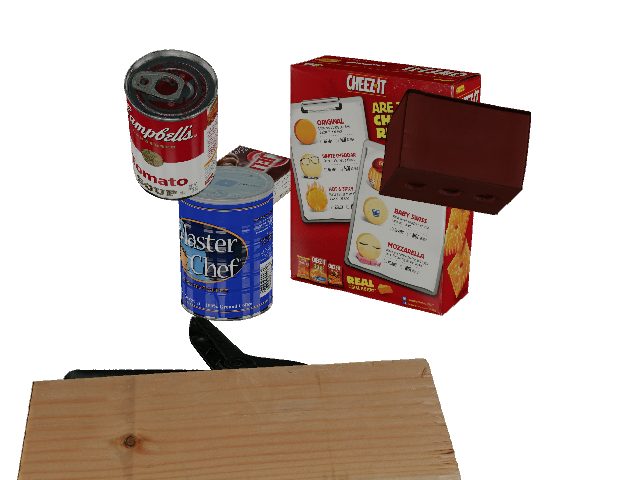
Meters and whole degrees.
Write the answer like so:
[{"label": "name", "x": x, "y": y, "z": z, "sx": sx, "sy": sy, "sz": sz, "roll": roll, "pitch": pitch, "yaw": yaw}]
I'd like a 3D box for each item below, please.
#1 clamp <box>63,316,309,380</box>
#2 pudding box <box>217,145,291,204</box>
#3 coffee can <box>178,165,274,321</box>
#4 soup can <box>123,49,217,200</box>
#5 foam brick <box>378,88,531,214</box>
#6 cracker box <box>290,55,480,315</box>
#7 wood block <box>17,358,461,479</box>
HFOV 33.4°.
[{"label": "clamp", "x": -0.062, "y": 0.104, "z": 0.802, "sx": 0.210, "sy": 0.036, "sz": 0.164, "roll": 9, "pitch": 18, "yaw": 22}, {"label": "pudding box", "x": -0.090, "y": -0.075, "z": 1.335, "sx": 0.090, "sy": 0.039, "sz": 0.113, "roll": 15, "pitch": 34, "yaw": 23}, {"label": "coffee can", "x": -0.101, "y": 0.002, "z": 1.150, "sx": 0.103, "sy": 0.140, "sz": 0.103, "roll": 1, "pitch": 23, "yaw": -1}, {"label": "soup can", "x": -0.113, "y": -0.086, "z": 0.814, "sx": 0.068, "sy": 0.068, "sz": 0.102, "roll": 0, "pitch": -33, "yaw": -6}, {"label": "foam brick", "x": 0.080, "y": -0.052, "z": 0.644, "sx": 0.078, "sy": 0.051, "sz": 0.053, "roll": 9, "pitch": -19, "yaw": -7}, {"label": "cracker box", "x": 0.057, "y": -0.054, "z": 0.984, "sx": 0.164, "sy": 0.214, "sz": 0.072, "roll": 12, "pitch": 24, "yaw": 28}, {"label": "wood block", "x": -0.042, "y": 0.126, "z": 0.547, "sx": 0.206, "sy": 0.090, "sz": 0.091, "roll": -2, "pitch": 36, "yaw": -6}]
